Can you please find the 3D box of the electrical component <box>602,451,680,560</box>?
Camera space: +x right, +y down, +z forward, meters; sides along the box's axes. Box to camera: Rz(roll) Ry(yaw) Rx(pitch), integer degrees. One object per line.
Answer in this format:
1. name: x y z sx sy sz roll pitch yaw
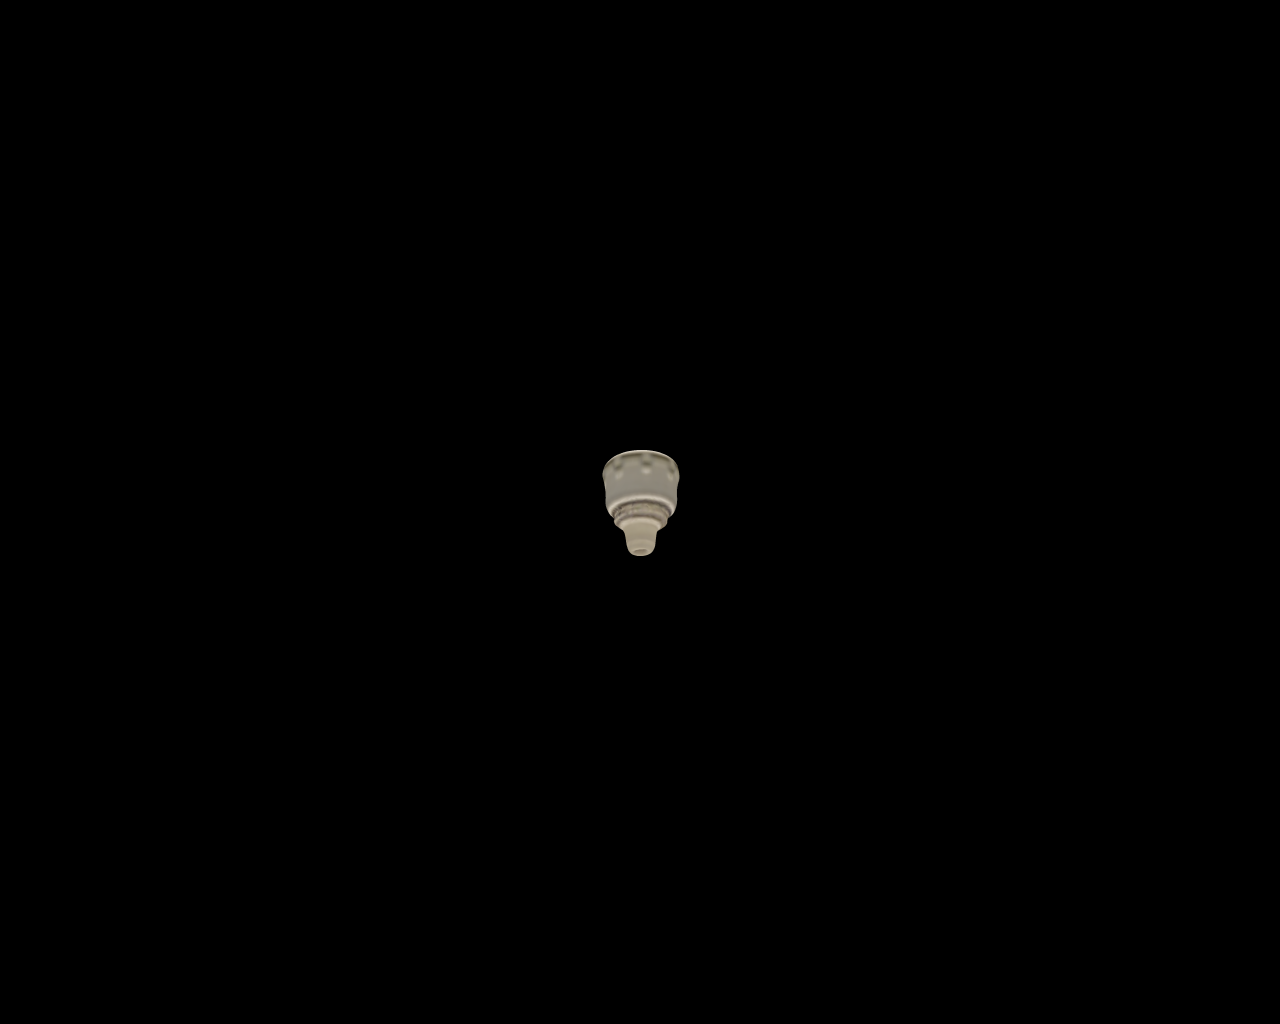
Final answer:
1. electrical component: 0.001 -0.003 0.650 0.048 0.062 0.048 0 -26 0
